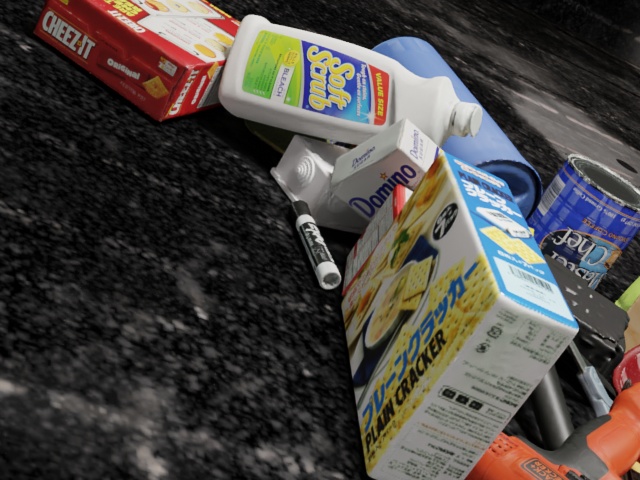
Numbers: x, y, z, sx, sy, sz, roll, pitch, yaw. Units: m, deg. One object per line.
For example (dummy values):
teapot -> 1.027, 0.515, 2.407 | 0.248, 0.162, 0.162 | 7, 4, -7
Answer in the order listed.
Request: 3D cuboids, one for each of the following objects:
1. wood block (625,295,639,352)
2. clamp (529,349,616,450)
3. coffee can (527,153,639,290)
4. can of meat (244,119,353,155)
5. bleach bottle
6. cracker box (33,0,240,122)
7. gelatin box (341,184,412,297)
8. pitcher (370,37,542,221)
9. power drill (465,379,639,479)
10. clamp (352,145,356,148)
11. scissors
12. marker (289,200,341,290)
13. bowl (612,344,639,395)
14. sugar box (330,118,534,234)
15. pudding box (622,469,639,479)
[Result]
wood block -> 0.400, 0.136, 1.059 | 0.090, 0.090, 0.206 | -1, 39, -50
clamp -> 0.182, 0.078, 0.902 | 0.164, 0.036, 0.210 | -7, 68, -61
coffee can -> 0.262, -0.004, 1.108 | 0.102, 0.140, 0.103 | 26, 23, -12
can of meat -> -0.020, -0.123, 1.116 | 0.102, 0.057, 0.083 | 36, 26, 11
bleach bottle -> 0.032, -0.141, 0.997 | 0.251, 0.102, 0.068 | 15, -8, 26
cracker box -> -0.158, -0.200, 1.085 | 0.164, 0.072, 0.213 | 35, 24, 11
gelatin box -> 0.054, 0.006, 0.901 | 0.030, 0.089, 0.073 | 30, 23, -9
pitcher -> 0.111, -0.107, 1.103 | 0.145, 0.149, 0.243 | -19, 48, -7
power drill -> 0.211, 0.171, 0.724 | 0.187, 0.057, 0.185 | -13, 36, -39
clamp -> 0.110, -0.076, 1.202 | 0.171, 0.039, 0.120 | 15, 25, -19
scissors -> 0.233, 0.125, 0.885 | 0.096, 0.016, 0.202 | 20, 45, -54
marker -> -0.006, 0.001, 0.927 | 0.020, 0.020, 0.121 | 19, 26, -27
bowl -> 0.347, 0.147, 0.962 | 0.162, 0.055, 0.162 | -7, 25, 3
sugar box -> 0.102, -0.027, 0.964 | 0.176, 0.094, 0.048 | 35, 48, -26
pudding box -> 0.256, 0.224, 0.769 | 0.090, 0.039, 0.113 | 27, 21, -3
